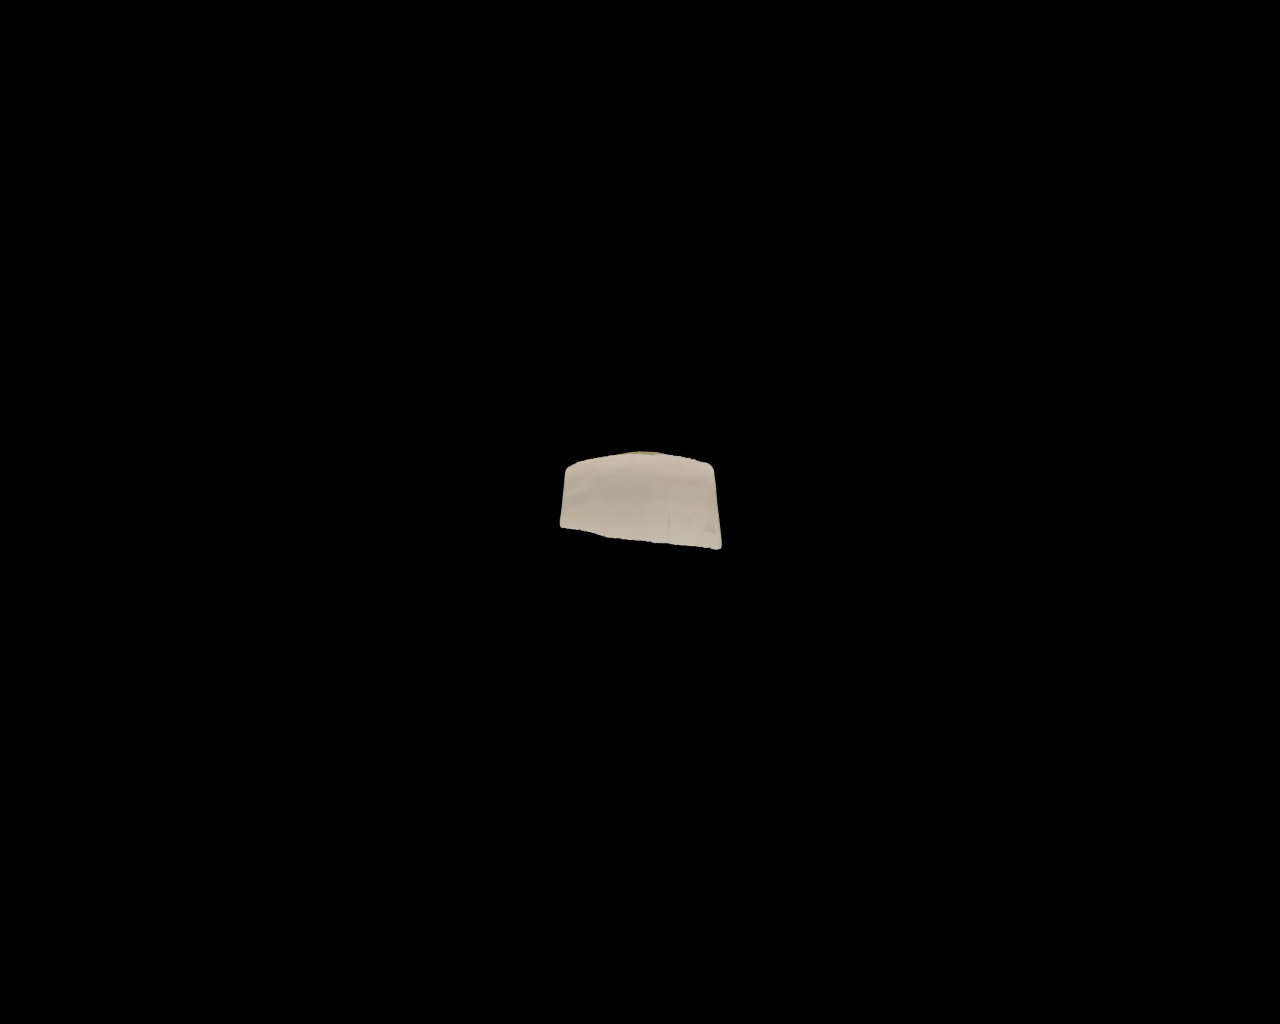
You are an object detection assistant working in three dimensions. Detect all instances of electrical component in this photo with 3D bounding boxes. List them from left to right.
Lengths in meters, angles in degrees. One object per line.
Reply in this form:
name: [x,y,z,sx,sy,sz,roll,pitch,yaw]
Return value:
electrical component: [0.001,-0.003,0.650,0.099,0.064,0.099,0,-9,0]
